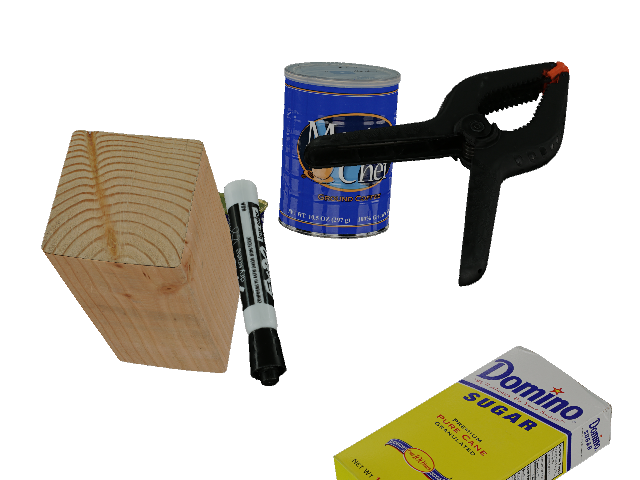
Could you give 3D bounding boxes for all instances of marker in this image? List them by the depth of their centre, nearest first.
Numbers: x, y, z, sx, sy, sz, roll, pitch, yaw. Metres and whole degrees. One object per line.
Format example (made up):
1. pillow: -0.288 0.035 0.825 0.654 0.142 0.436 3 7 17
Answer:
1. marker: -0.036 0.022 0.578 0.020 0.121 0.020 -8 -30 -5

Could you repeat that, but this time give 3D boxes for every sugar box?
1. sugar box: 0.107 0.144 0.740 0.176 0.048 0.093 -29 40 -24

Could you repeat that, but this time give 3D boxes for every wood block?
1. wood block: -0.117 0.016 0.756 0.090 0.091 0.206 6 -24 7

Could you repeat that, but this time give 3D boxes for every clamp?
1. clamp: 0.116 -0.062 0.777 0.209 0.165 0.036 -31 -31 -21

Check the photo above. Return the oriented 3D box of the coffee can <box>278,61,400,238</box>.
1. coffee can: 0.016 -0.083 0.959 0.103 0.140 0.103 3 17 -1

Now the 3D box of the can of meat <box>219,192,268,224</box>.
1. can of meat: -0.109 -0.002 1.100 0.102 0.084 0.057 10 17 13
